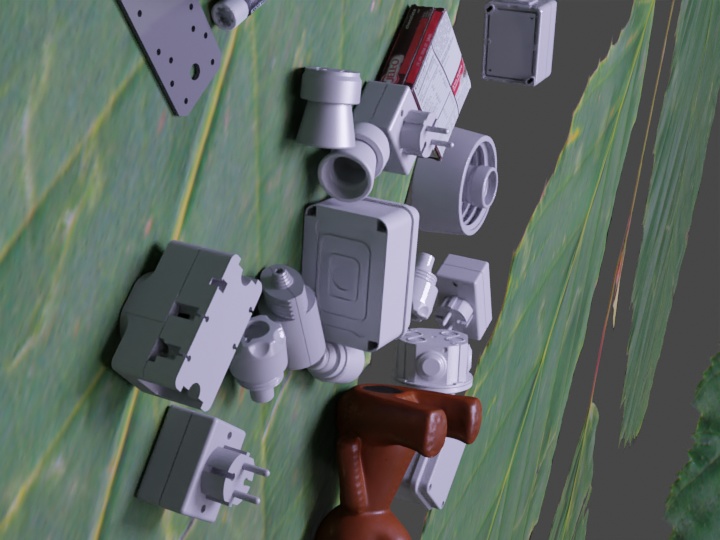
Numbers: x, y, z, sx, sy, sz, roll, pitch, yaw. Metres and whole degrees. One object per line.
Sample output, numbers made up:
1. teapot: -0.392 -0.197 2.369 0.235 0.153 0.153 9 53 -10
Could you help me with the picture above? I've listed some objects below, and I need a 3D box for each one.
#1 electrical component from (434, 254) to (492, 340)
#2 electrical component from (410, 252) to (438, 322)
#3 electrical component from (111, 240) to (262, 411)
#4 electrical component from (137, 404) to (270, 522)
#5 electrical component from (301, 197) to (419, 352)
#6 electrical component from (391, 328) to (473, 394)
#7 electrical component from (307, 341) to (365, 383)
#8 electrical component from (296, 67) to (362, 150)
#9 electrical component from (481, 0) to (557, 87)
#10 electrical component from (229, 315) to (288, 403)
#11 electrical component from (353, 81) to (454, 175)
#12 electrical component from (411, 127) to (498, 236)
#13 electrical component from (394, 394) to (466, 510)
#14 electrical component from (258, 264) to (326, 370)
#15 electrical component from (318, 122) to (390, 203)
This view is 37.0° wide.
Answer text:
1. electrical component: 0.103 0.041 1.137 0.075 0.047 0.083 -54 147 -41
2. electrical component: 0.054 0.014 1.024 0.062 0.043 0.043 -71 155 -17
3. electrical component: -0.109 0.033 0.666 0.089 0.056 0.050 -68 154 -20
4. electrical component: -0.096 0.134 0.718 0.047 0.077 0.065 45 61 -62
5. electrical component: 0.000 0.000 0.859 0.057 0.078 0.113 -26 125 -57
6. electrical component: 0.071 0.090 1.056 0.080 0.080 0.051 -19 114 -62
7. electrical component: -0.026 0.072 0.882 0.078 0.040 0.040 19 85 -65
8. electrical component: -0.023 -0.119 0.791 0.045 0.045 0.055 -20 119 -62
9. electrical component: 0.167 -0.246 1.117 0.061 0.062 0.096 -39 136 -54
10. electrical component: -0.073 0.067 0.776 0.043 0.043 0.062 -49 144 -47
11. electrical component: 0.040 -0.114 0.891 0.047 0.077 0.065 -67 154 -22
12. electrical component: 0.100 -0.085 1.053 0.108 0.060 0.108 -40 137 -53
13. electrical component: 0.070 0.185 1.125 0.113 0.057 0.078 -67 154 -22
14. electrical component: -0.053 0.031 0.801 0.043 0.043 0.081 -55 147 -40
15. electrical component: -0.004 -0.085 0.841 0.055 0.045 0.045 -63 154 -51
